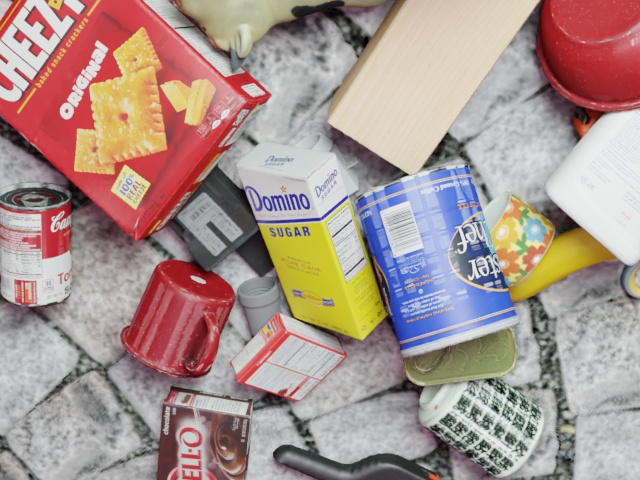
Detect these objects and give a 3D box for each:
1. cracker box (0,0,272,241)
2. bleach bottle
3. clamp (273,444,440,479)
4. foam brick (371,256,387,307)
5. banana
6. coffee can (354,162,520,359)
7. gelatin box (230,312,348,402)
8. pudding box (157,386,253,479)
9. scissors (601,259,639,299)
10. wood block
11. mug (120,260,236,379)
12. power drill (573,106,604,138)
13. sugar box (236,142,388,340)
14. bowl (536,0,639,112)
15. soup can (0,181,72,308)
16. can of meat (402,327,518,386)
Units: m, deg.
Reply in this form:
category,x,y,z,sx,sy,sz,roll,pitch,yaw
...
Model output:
category,x,y,z,sx,sy,sz,roll,pitch,yaw
cracker box,-0.175,-0.131,0.914,0.214,0.072,0.164,43,109,3
bleach bottle,0.298,-0.103,0.849,0.102,0.068,0.251,41,105,0
clamp,0.034,0.248,1.086,0.171,0.039,0.120,-15,116,6
foam brick,0.090,0.020,0.983,0.078,0.053,0.051,-13,109,11
banana,0.248,0.012,0.950,0.198,0.037,0.069,-16,125,24
coffee can,0.097,0.018,0.894,0.103,0.102,0.140,-18,84,12
gelatin box,-0.030,0.113,1.023,0.089,0.030,0.073,25,117,-41
pudding box,-0.117,0.210,1.083,0.090,0.039,0.113,8,112,2
scissors,0.347,-0.008,0.969,0.202,0.016,0.096,-18,111,12
wood block,0.099,-0.169,0.887,0.090,0.090,0.206,31,111,-7
mug,-0.125,0.077,0.995,0.093,0.117,0.081,13,110,-34
power drill,0.327,-0.114,0.908,0.188,0.057,0.184,-43,99,16
sugar box,-0.007,0.001,0.946,0.093,0.048,0.176,13,136,43
bowl,0.234,-0.185,0.834,0.162,0.162,0.055,-41,144,18
soup can,-0.267,0.004,1.000,0.068,0.068,0.102,6,112,3
can of meat,0.127,0.087,0.989,0.102,0.084,0.057,-9,111,8
